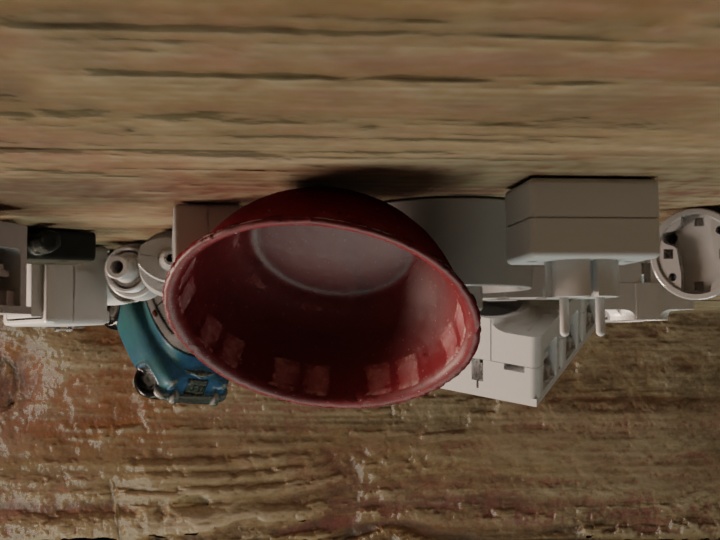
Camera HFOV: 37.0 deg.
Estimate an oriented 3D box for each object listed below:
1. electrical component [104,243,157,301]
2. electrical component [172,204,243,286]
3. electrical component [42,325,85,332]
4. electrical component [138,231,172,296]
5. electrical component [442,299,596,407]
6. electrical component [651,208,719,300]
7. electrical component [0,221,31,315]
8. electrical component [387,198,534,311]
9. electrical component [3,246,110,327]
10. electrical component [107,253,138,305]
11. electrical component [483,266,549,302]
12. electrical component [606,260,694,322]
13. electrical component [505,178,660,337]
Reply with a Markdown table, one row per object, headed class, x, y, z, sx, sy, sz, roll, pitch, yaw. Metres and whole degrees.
| class | x | y | z | sx | sy | sz | roll | pitch | yaw |
| --- | --- | --- | --- | --- | --- | --- | --- | --- | --- |
| electrical component | -0.173 | 0.001 | 0.816 | 0.043 | 0.043 | 0.062 | -1 | 175 | 9 |
| electrical component | -0.073 | -0.005 | 0.638 | 0.076 | 0.047 | 0.083 | 0 | 167 | -10 |
| electrical component | -0.286 | 0.027 | 1.035 | 0.042 | 0.063 | 0.081 | 1 | 176 | -17 |
| electrical component | -0.132 | -0.005 | 0.744 | 0.043 | 0.043 | 0.081 | 0 | 176 | -11 |
| electrical component | 0.117 | 0.035 | 0.810 | 0.089 | 0.061 | 0.150 | 8 | -156 | 27 |
| electrical component | 0.213 | -0.010 | 0.662 | 0.055 | 0.055 | 0.047 | -3 | 178 | 33 |
| electrical component | -0.294 | -0.005 | 0.599 | 0.186 | 0.060 | 0.105 | -2 | 176 | 16 |
| electrical component | 0.052 | -0.006 | 0.637 | 0.108 | 0.060 | 0.108 | -1 | 176 | 0 |
| electrical component | -0.250 | 0.014 | 0.859 | 0.061 | 0.061 | 0.096 | 3 | 175 | -41 |
| electrical component | -0.210 | 0.009 | 0.927 | 0.077 | 0.043 | 0.079 | -4 | 175 | 41 |
| electrical component | 0.096 | -0.005 | 0.728 | 0.089 | 0.050 | 0.056 | -1 | 176 | 5 |
| electrical component | 0.193 | 0.017 | 0.974 | 0.186 | 0.060 | 0.105 | 0 | 176 | -8 |
| electrical component | 0.111 | -0.005 | 0.541 | 0.066 | 0.076 | 0.047 | 0 | 176 | -8 |
